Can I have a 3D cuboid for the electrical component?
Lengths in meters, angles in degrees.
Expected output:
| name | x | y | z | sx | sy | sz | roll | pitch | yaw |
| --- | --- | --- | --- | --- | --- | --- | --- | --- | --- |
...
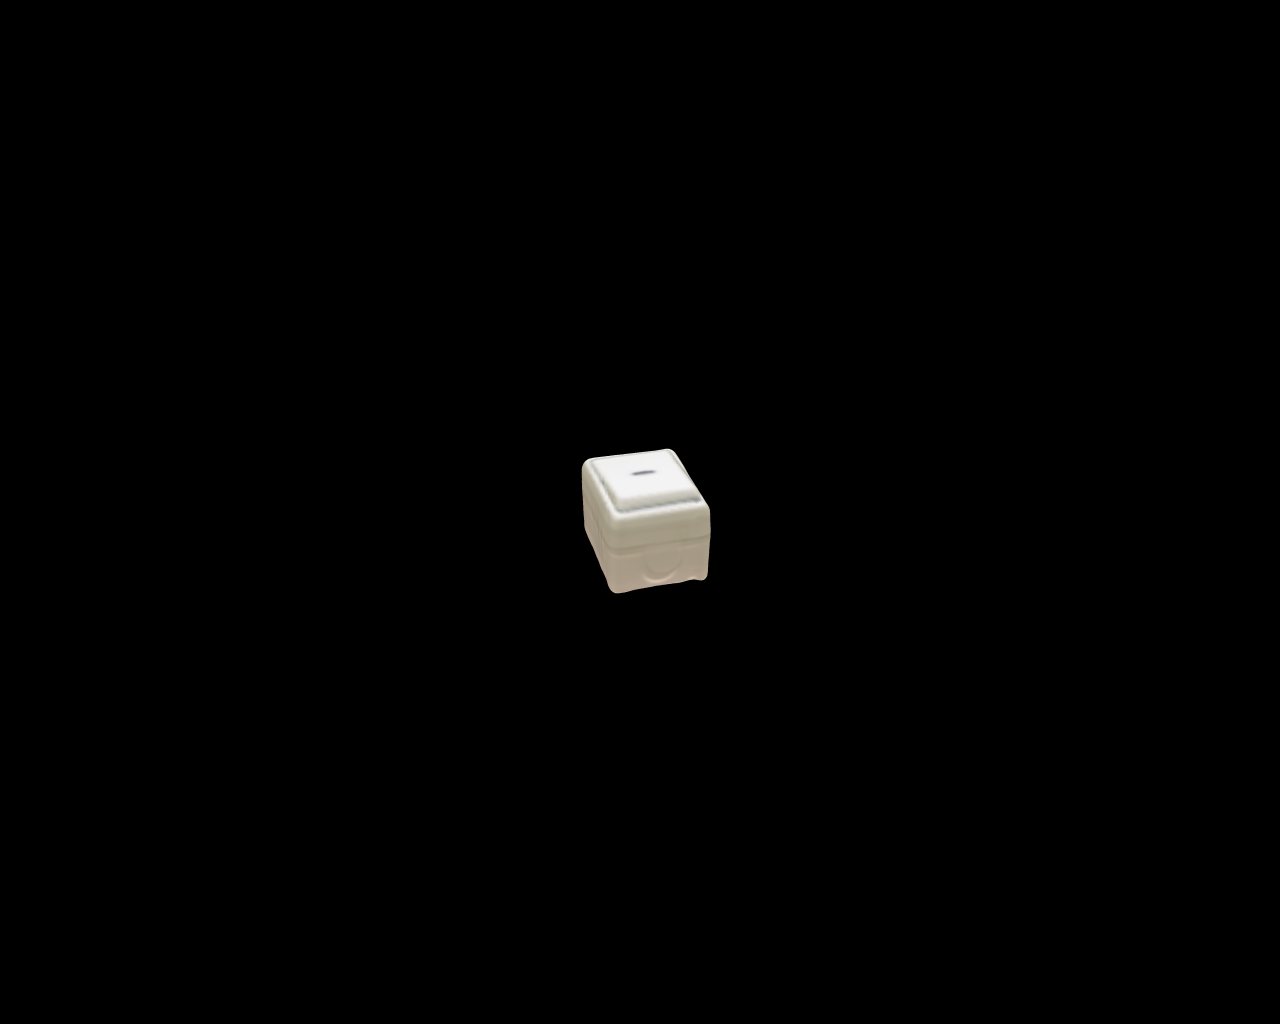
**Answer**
| name | x | y | z | sx | sy | sz | roll | pitch | yaw |
| --- | --- | --- | --- | --- | --- | --- | --- | --- | --- |
| electrical component | 0.001 | -0.003 | 0.650 | 0.062 | 0.061 | 0.096 | -8 | 31 | -13 |
